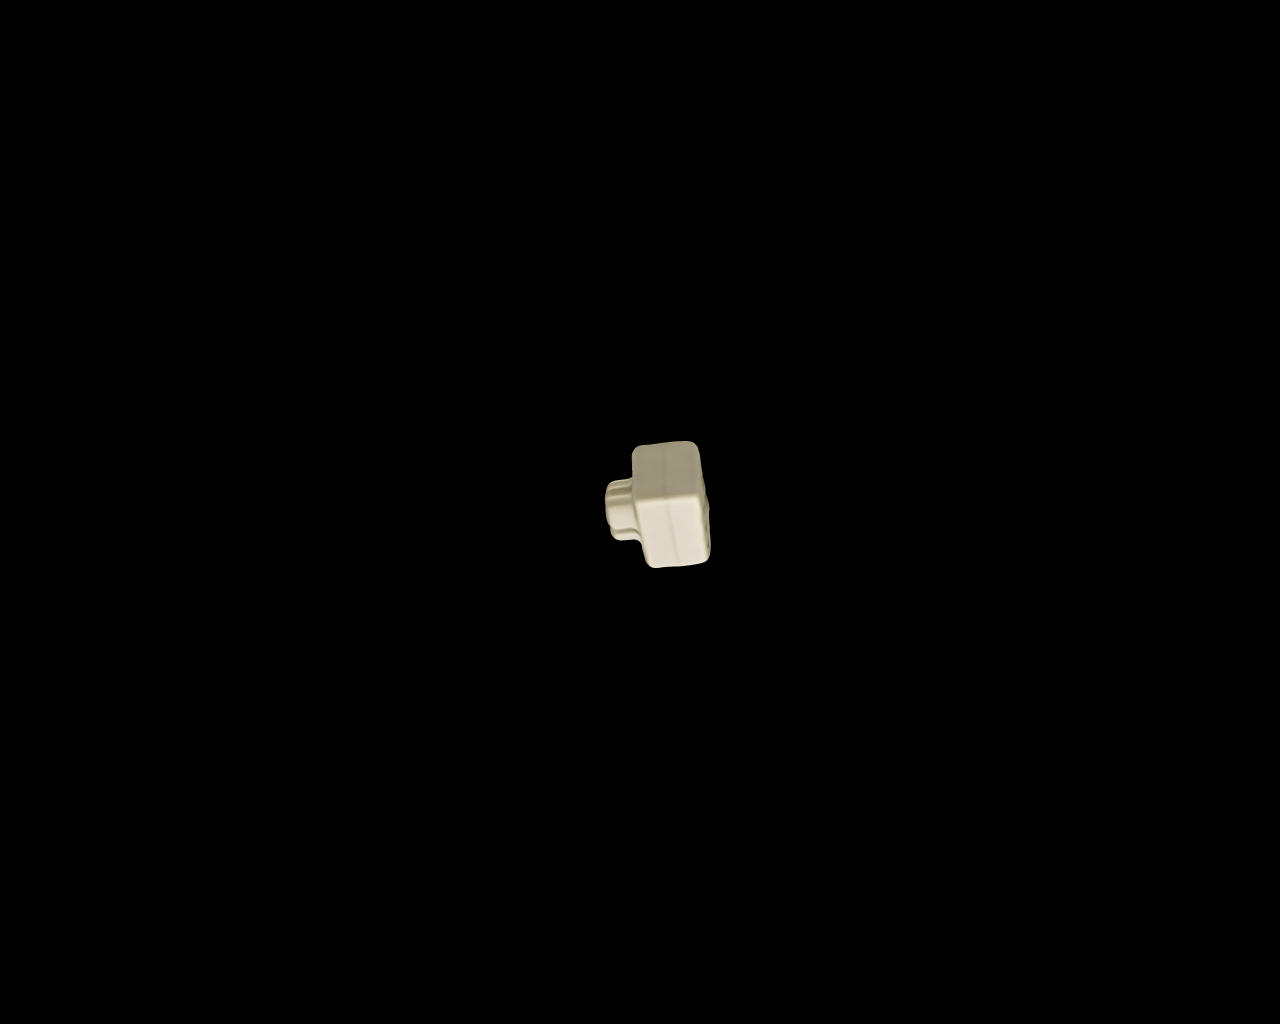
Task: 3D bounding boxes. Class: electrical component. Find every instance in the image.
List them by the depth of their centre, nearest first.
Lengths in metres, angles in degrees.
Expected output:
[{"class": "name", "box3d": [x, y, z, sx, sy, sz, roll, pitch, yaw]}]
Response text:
[{"class": "electrical component", "box3d": [0.001, -0.003, 0.650, 0.077, 0.047, 0.065, -5, -40, 6]}]
